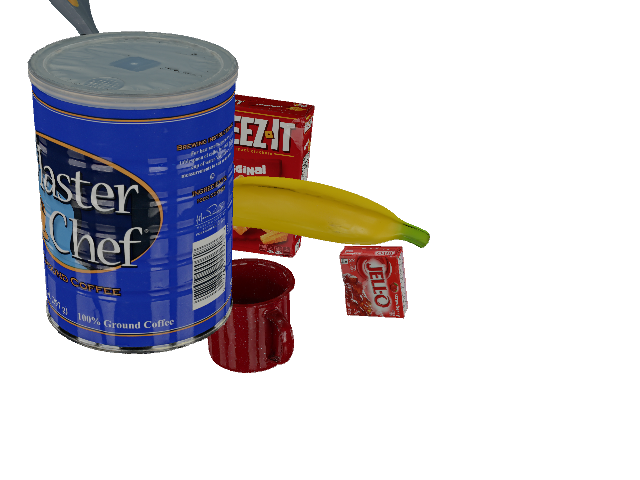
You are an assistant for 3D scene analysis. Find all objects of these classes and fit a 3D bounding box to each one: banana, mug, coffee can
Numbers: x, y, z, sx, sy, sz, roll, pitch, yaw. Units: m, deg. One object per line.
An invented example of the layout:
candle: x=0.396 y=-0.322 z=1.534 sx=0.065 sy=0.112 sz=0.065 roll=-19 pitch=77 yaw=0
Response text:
banana: x=-0.022 y=-0.019 z=0.761 sx=0.198 sy=0.037 sz=0.069 roll=12 pitch=-21 yaw=37
mug: x=-0.063 y=0.079 z=1.030 sx=0.093 sy=0.081 sz=0.117 roll=-21 pitch=34 yaw=-34
coffee can: x=-0.095 y=-0.027 z=0.558 sx=0.103 sy=0.140 sz=0.103 roll=3 pitch=27 yaw=-2

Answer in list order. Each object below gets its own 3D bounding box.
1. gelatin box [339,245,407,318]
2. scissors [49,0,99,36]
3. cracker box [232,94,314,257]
gelatin box: x=0.065 y=0.050 z=1.301 sx=0.073 sy=0.089 sz=0.030 roll=2 pitch=29 yaw=17
scissors: x=-0.197 y=-0.181 z=0.938 sx=0.016 sy=0.201 sz=0.096 roll=-28 pitch=28 yaw=11
cracker box: x=-0.103 y=-0.091 z=1.505 sx=0.164 sy=0.214 sz=0.072 roll=9 pitch=21 yaw=6
